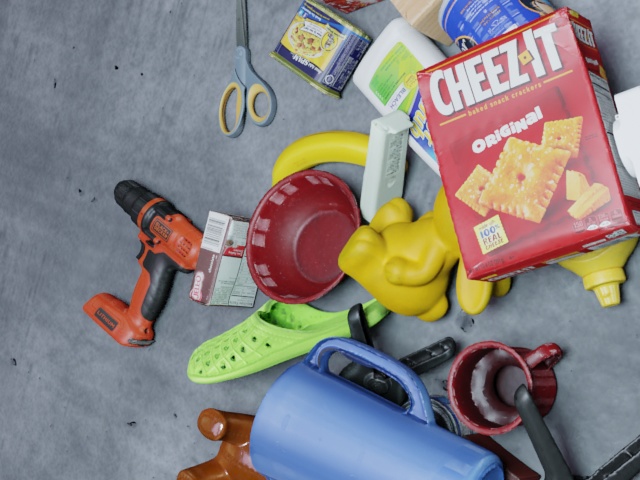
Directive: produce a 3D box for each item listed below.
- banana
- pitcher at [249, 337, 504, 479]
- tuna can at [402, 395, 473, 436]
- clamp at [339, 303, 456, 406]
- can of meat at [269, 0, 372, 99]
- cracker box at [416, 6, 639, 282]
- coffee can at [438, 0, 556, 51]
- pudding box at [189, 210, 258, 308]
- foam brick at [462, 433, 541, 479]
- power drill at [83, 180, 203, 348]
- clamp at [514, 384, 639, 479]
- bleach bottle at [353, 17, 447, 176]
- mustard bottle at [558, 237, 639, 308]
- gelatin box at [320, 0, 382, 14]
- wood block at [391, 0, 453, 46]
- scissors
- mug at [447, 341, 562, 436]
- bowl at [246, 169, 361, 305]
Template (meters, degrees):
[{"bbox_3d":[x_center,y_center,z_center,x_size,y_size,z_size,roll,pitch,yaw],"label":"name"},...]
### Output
[{"bbox_3d":[0.014,-0.096,1.267,0.198,0.037,0.069,-11,101,35],"label":"banana"},{"bbox_3d":[0.061,0.213,1.083,0.243,0.144,0.149,19,139,31],"label":"pitcher"},{"bbox_3d":[0.120,0.212,1.159,0.086,0.033,0.086,-4,83,34],"label":"tuna can"},{"bbox_3d":[0.076,0.147,1.168,0.120,0.039,0.172,18,130,7],"label":"clamp"},{"bbox_3d":[0.002,-0.231,1.275,0.102,0.057,0.084,39,105,30],"label":"can of meat"},{"bbox_3d":[0.194,-0.085,0.994,0.164,0.072,0.214,-20,75,30],"label":"cracker box"},{"bbox_3d":[0.203,-0.207,1.106,0.103,0.102,0.140,-44,63,23],"label":"coffee can"},{"bbox_3d":[-0.108,0.026,1.303,0.039,0.089,0.113,19,95,33],"label":"pudding box"},{"bbox_3d":[0.176,0.244,1.106,0.078,0.051,0.053,35,105,32],"label":"foam brick"},{"bbox_3d":[-0.241,0.033,1.414,0.185,0.057,0.188,37,106,32],"label":"power drill"},{"bbox_3d":[0.244,0.238,1.033,0.164,0.036,0.210,16,104,-2],"label":"clamp"},{"bbox_3d":[0.145,-0.127,1.161,0.251,0.067,0.103,51,118,25],"label":"bleach bottle"},{"bbox_3d":[0.266,-0.026,1.069,0.096,0.058,0.191,-20,74,29],"label":"mustard bottle"},{"bbox_3d":[0.036,-0.297,1.238,0.073,0.089,0.030,-13,77,33],"label":"gelatin box"},{"bbox_3d":[0.168,-0.321,1.150,0.206,0.090,0.091,-44,62,23],"label":"wood block"},{"bbox_3d":[-0.085,-0.228,1.360,0.096,0.016,0.202,12,92,33],"label":"scissors"},{"bbox_3d":[0.197,0.142,1.084,0.117,0.081,0.093,-45,62,23],"label":"mug"},{"bbox_3d":[-0.008,0.002,1.250,0.162,0.055,0.162,-11,70,32],"label":"bowl"}]
